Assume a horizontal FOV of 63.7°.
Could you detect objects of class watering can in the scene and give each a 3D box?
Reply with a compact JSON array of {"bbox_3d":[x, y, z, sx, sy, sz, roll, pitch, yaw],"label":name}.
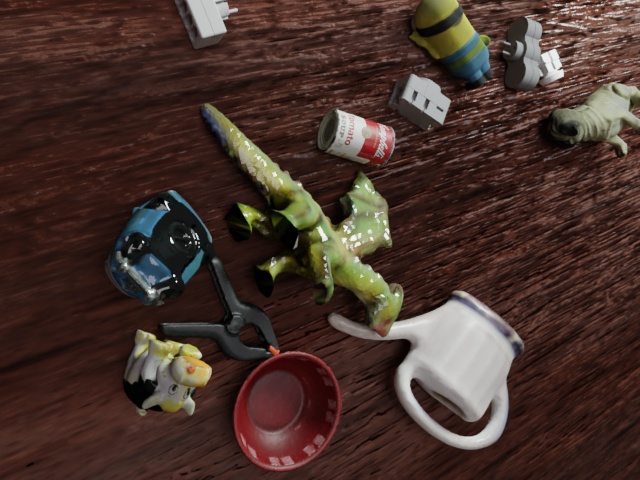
[{"bbox_3d":[0.191,0.174,0.832,0.346,0.103,0.227,44,69,-7],"label":"watering can"}]

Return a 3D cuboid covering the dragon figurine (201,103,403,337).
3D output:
[{"bbox_3d":[0.002,-0.038,0.765,0.245,0.120,0.412,-20,83,-43],"label":"dragon figurine"}]
